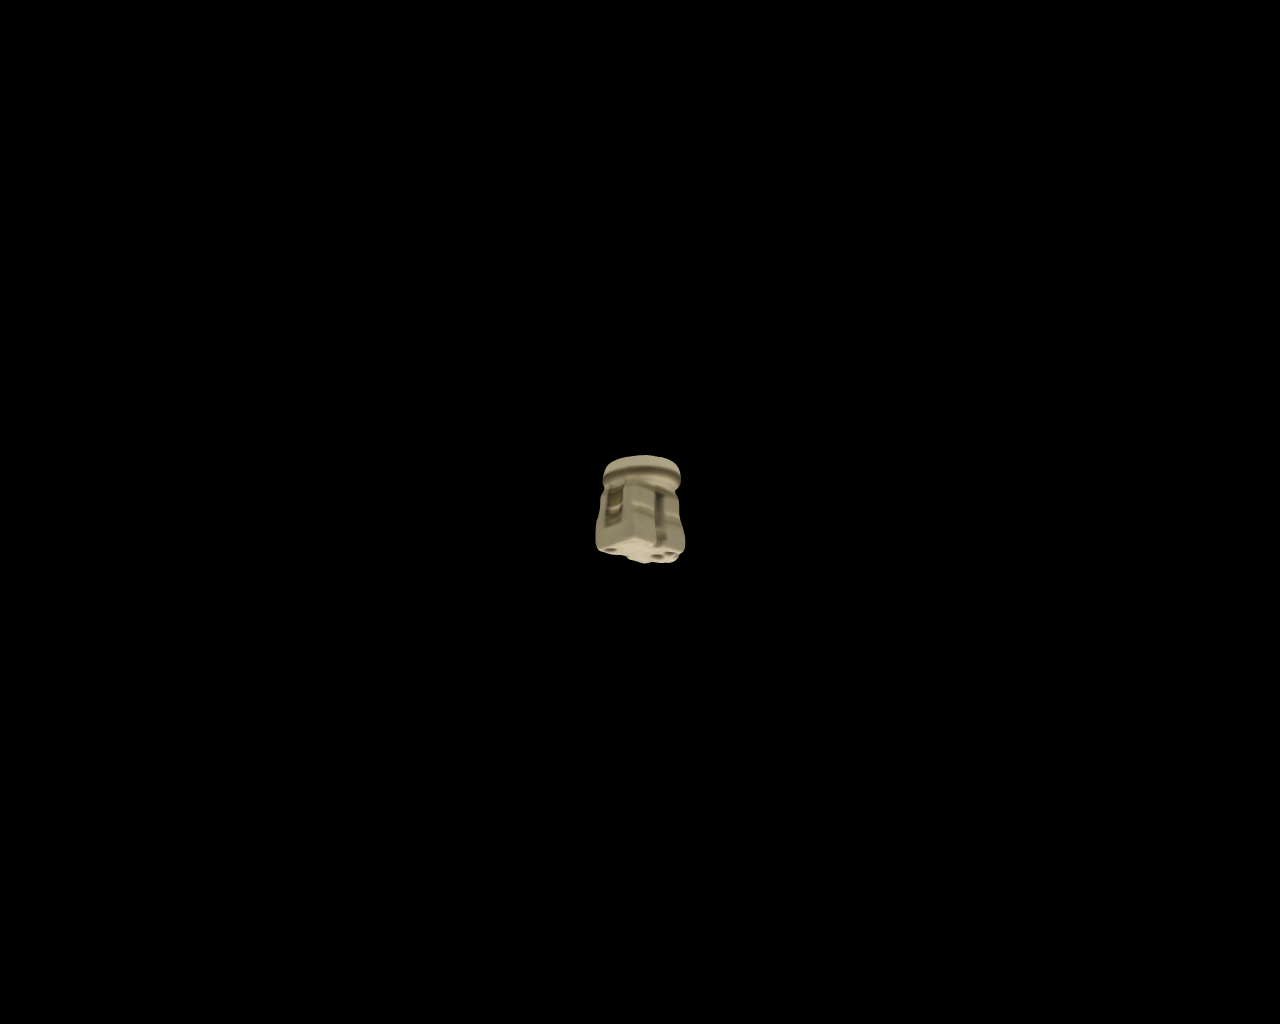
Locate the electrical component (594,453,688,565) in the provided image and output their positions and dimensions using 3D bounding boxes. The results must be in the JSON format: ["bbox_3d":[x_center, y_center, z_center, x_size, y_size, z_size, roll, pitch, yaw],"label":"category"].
[{"bbox_3d":[0.001,-0.003,0.650,0.048,0.055,0.066,-18,-26,41],"label":"electrical component"}]
